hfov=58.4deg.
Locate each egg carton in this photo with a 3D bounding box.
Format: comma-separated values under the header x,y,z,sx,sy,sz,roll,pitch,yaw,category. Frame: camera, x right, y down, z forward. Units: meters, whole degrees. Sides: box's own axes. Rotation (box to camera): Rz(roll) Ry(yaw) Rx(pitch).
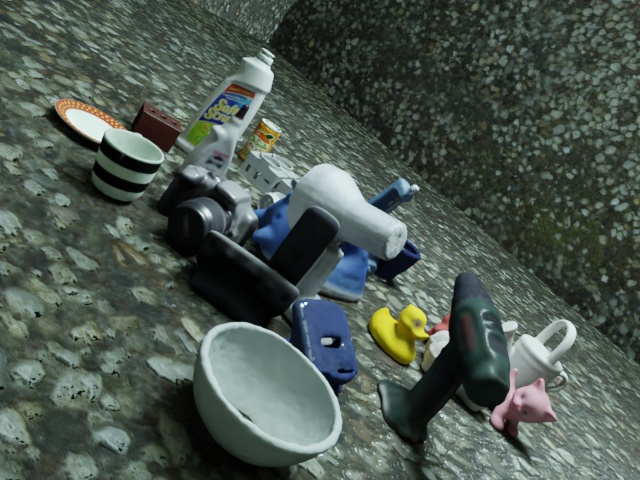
x,y,z,sx,sy,sz,roll,pitch,yaw,category
0.251,0.230,1.017,0.150,0.069,0.107,39,18,2,egg carton

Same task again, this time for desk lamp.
x,y,z,sx,sy,sz,roll,pitch,yaw,category
0.020,0.020,0.861,0.202,0.213,0.118,48,21,28,desk lamp

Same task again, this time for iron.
x,y,z,sx,sy,sz,roll,pitch,yaw,category
0.009,0.004,0.994,0.259,0.141,0.118,29,20,-25,iron

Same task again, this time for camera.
x,y,z,sx,sy,sz,roll,pitch,yaw,category
-0.172,-0.048,0.846,0.143,0.100,0.137,40,18,6,camera

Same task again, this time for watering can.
x,y,z,sx,sy,sz,roll,pitch,yaw,category
0.425,0.232,1.139,0.173,0.194,0.100,29,20,-25,watering can

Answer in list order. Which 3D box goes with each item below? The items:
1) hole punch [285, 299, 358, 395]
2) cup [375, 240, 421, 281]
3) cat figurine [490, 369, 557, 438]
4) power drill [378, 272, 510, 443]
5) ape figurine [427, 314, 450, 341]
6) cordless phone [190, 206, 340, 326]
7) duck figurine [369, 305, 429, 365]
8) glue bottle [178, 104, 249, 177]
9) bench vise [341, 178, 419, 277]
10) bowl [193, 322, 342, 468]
x,y,z,sx,sy,sz,roll,pitch,yaw,category
0.001,0.139,0.735,0.109,0.091,0.101,15,29,-50,hole punch
0.150,0.034,1.260,0.117,0.095,0.092,46,20,23,cup
0.353,0.282,1.008,0.067,0.117,0.127,30,20,-21,cat figurine
0.175,0.169,0.800,0.076,0.208,0.229,32,19,-17,power drill
0.250,0.174,1.115,0.078,0.092,0.076,22,24,-40,ape figurine
-0.071,0.011,0.757,0.148,0.185,0.094,35,18,-8,cordless phone
0.142,0.148,0.983,0.078,0.086,0.104,11,32,-54,duck figurine
-0.176,-0.168,1.011,0.078,0.173,0.037,14,30,-51,glue bottle
0.098,-0.059,1.186,0.122,0.219,0.207,13,31,-52,bench vise
-0.064,0.166,0.575,0.168,0.074,0.167,34,19,-13,bowl
